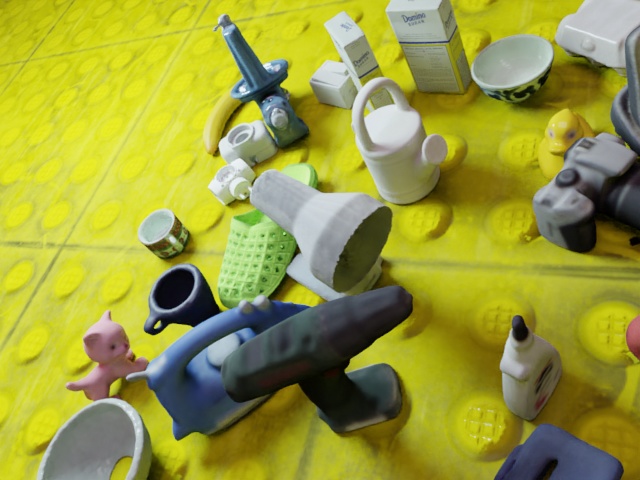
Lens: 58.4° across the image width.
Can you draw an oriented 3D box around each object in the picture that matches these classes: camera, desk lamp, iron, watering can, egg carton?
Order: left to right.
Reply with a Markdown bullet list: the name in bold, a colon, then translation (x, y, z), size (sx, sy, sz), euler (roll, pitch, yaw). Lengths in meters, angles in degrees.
- **iron**: translation (-0.120, 0.141, 0.758), size (0.258, 0.142, 0.118), euler (-37, 48, -2)
- **desk lamp**: translation (0.007, 0.003, 0.748), size (0.202, 0.214, 0.118), euler (27, 71, 39)
- **watering can**: translation (0.109, -0.147, 0.821), size (0.172, 0.195, 0.101), euler (8, 60, 32)
- **egg carton**: translation (0.436, -0.309, 0.859), size (0.107, 0.070, 0.150), euler (-41, 48, -6)
- **camera**: translation (0.353, -0.055, 0.689), size (0.143, 0.101, 0.136), euler (-45, 49, -10)

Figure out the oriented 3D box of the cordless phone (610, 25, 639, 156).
- **cordless phone**: translation (0.434, -0.205, 0.703), size (0.147, 0.186, 0.094), euler (-38, 48, -3)

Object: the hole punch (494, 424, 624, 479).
- **hole punch**: translation (0.221, 0.238, 0.545), size (0.100, 0.091, 0.109), euler (30, 73, 39)

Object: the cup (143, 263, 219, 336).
- **cup**: translation (-0.201, 0.106, 0.858), size (0.091, 0.095, 0.118), euler (22, 68, 37)

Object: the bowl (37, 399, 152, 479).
- **bowl**: translation (-0.286, 0.305, 0.766), size (0.167, 0.075, 0.167), euler (-14, 51, 18)

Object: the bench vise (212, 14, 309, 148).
- **bench vise**: translation (-0.097, -0.288, 1.015), size (0.121, 0.220, 0.206), euler (-43, 48, -7)

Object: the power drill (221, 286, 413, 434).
- **power drill**: translation (0.018, 0.140, 0.642), size (0.229, 0.209, 0.075), euler (-21, 49, 12)

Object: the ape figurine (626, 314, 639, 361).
- **ape figurine**: translation (0.355, 0.093, 0.584), size (0.075, 0.092, 0.078), euler (24, 70, 38)

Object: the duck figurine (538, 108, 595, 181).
- **duck figurine**: translation (0.332, -0.139, 0.774), size (0.077, 0.086, 0.105), euler (10, 61, 33)

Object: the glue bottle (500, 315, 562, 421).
- **glue bottle**: translation (0.210, 0.122, 0.582), size (0.037, 0.174, 0.078), euler (22, 68, 37)

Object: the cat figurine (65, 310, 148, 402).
- **cat figurine**: translation (-0.325, 0.176, 0.853), size (0.067, 0.118, 0.128), euler (17, 65, 36)
